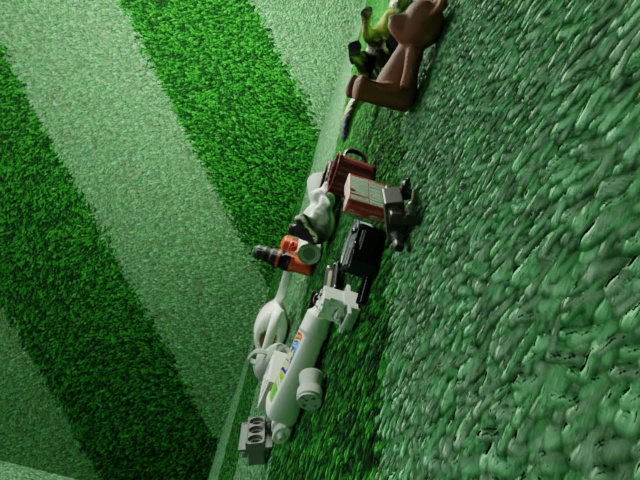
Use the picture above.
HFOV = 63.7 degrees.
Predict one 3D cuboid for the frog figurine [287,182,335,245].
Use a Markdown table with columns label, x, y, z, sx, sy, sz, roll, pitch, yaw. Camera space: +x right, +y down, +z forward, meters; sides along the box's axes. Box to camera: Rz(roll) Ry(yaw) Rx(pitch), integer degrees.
| label | x | y | z | sx | sy | sz | roll | pitch | yaw |
| --- | --- | --- | --- | --- | --- | --- | --- | --- | --- |
| frog figurine | 0.004 | -0.069 | 1.365 | 0.162 | 0.123 | 0.134 | -47 | -20 | -30 |

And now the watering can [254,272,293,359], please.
| label | x | y | z | sx | sy | sz | roll | pitch | yaw |
| --- | --- | --- | --- | --- | --- | --- | --- | --- | --- |
| watering can | -0.142 | 0.237 | 1.623 | 0.224 | 0.104 | 0.348 | -163 | 90 | -83 |

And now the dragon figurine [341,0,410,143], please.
| label | x | y | z | sx | sy | sz | roll | pitch | yaw |
| --- | --- | --- | --- | --- | --- | --- | --- | --- | --- |
| dragon figurine | 0.144 | -0.454 | 1.335 | 0.405 | 0.122 | 0.245 | -68 | -9 | 17 |
